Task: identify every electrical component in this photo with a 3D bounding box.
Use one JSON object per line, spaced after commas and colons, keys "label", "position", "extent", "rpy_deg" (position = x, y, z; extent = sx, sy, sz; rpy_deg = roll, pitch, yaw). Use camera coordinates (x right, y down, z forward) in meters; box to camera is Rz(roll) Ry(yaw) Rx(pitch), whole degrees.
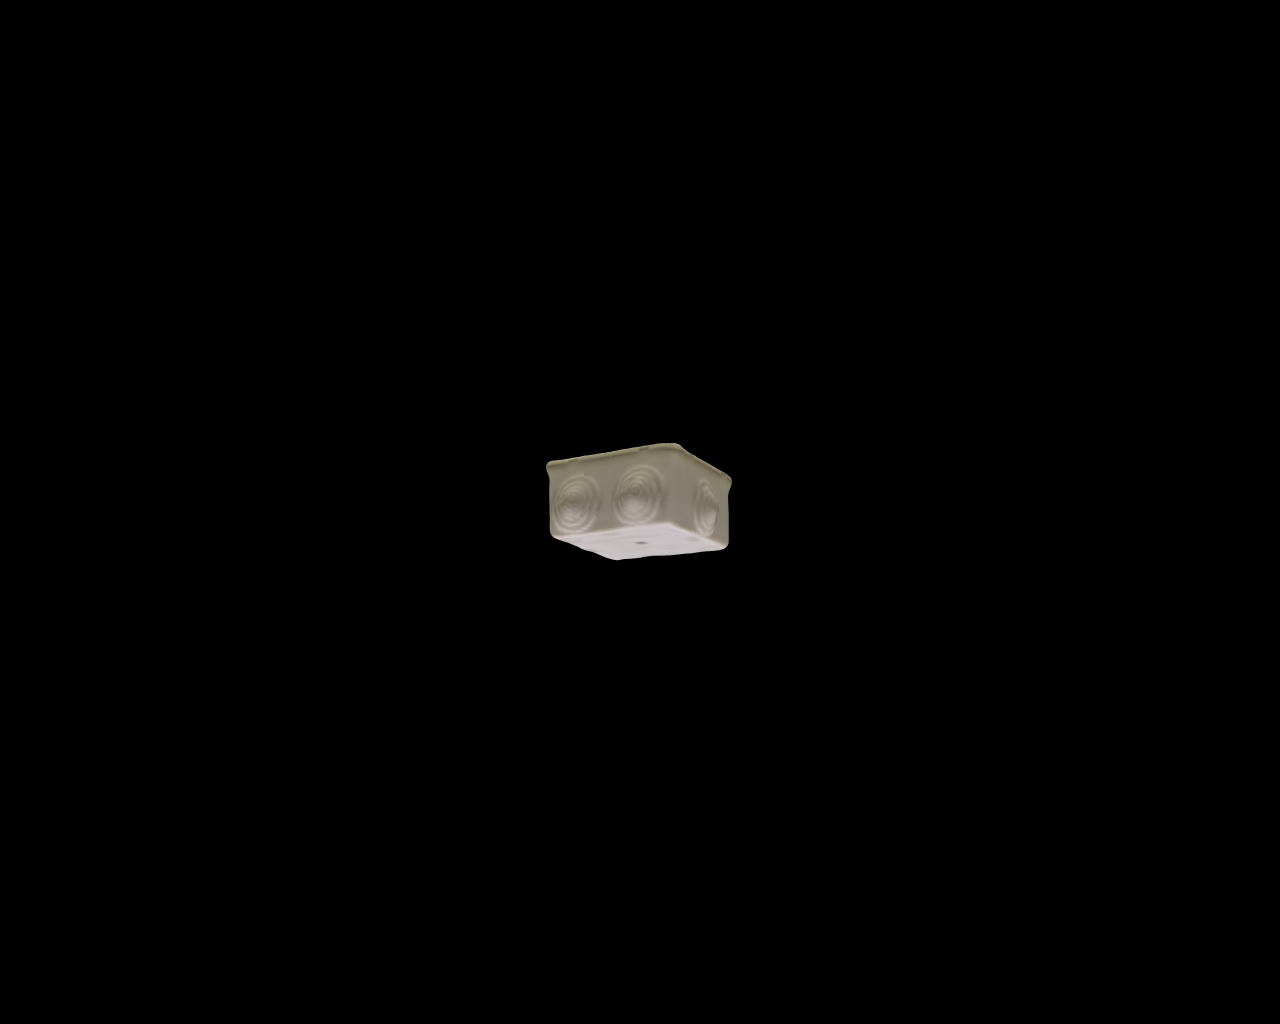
{"label": "electrical component", "position": [0.001, -0.003, 0.650], "extent": [0.100, 0.048, 0.099], "rpy_deg": [-7, -15, 26]}
